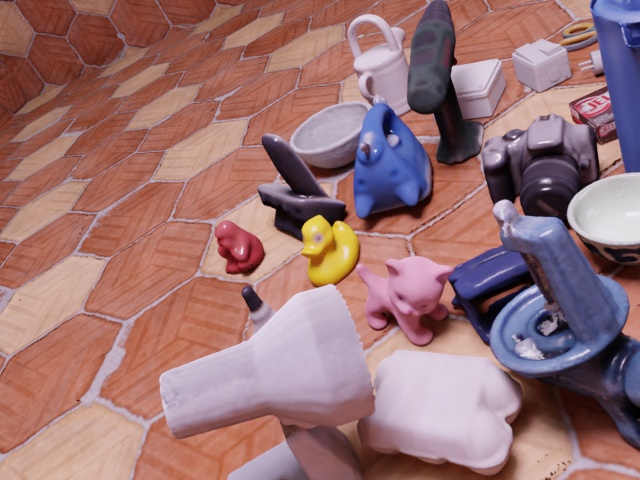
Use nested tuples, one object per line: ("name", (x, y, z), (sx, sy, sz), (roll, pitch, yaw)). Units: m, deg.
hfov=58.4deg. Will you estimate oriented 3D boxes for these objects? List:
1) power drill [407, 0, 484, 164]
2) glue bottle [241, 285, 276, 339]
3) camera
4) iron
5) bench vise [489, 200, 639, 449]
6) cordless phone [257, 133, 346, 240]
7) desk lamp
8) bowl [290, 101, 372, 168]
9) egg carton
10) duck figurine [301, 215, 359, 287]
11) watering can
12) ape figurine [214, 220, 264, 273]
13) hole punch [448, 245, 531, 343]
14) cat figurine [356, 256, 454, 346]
("power drill", (0.193, -0.238, 0.895), (0.075, 0.209, 0.230), (-9, 38, 27))
("glue bottle", (-0.043, 0.114, 0.629), (0.037, 0.173, 0.078), (12, 51, 44))
("camera", (0.276, -0.088, 0.734), (0.142, 0.101, 0.137), (-6, 39, 30))
("iron", (0.103, -0.152, 0.907), (0.118, 0.142, 0.258), (-14, 36, 21))
("bench vise", (0.226, 0.060, 0.465), (0.206, 0.220, 0.122), (4, 45, 39))
("cordless phone", (-0.052, -0.099, 0.908), (0.094, 0.185, 0.147), (-44, 37, -22))
("desk lamp", (-0.032, 0.163, 0.519), (0.203, 0.214, 0.117), (-30, 34, -2))
("bowl", (0.033, -0.183, 1.059), (0.167, 0.075, 0.167), (-19, 35, 14))
("egg carton", (0.113, 0.162, 0.546), (0.149, 0.070, 0.107), (-3, 41, 33))
("duck figurine", (0.008, 0.003, 0.819), (0.077, 0.086, 0.105), (1, 43, 36))
("watering can", (0.117, -0.345, 1.105), (0.100, 0.194, 0.173), (-13, 37, 22))
("ape figurine", (-0.136, 0.007, 0.912), (0.076, 0.092, 0.077), (-32, 34, -5))
("hole punch", (0.195, 0.042, 0.628), (0.108, 0.091, 0.101), (-25, 34, 5))
("cat figurine", (0.095, 0.055, 0.658), (0.127, 0.118, 0.067), (12, 51, 44))
